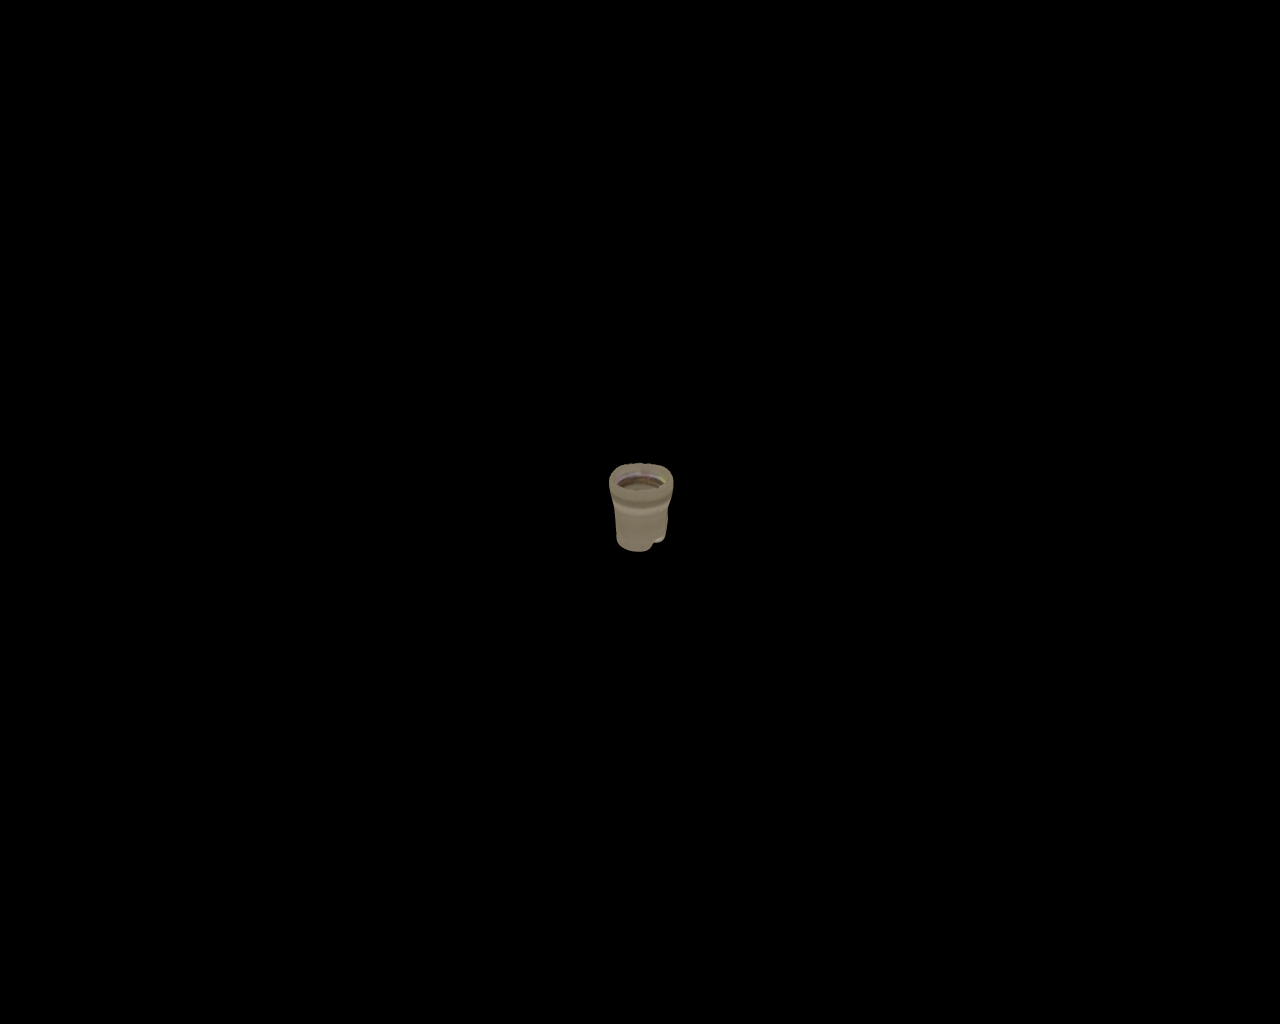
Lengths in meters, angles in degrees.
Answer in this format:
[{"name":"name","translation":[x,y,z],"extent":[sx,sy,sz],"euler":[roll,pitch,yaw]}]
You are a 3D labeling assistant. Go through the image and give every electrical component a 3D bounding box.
[{"name":"electrical component","translation":[0.001,-0.003,0.650],"extent":[0.040,0.046,0.040],"euler":[0,29,0]}]
